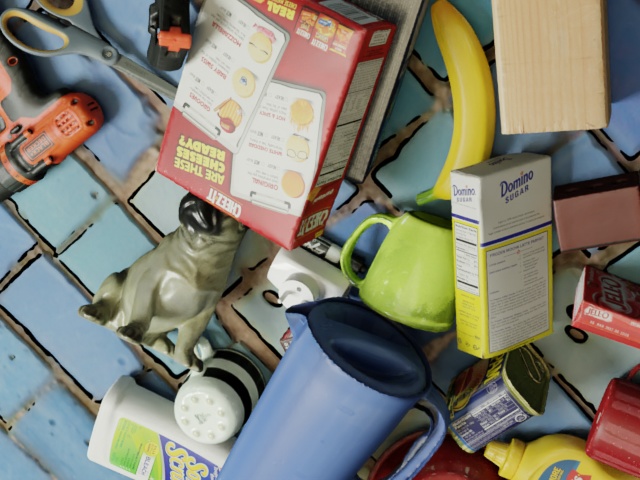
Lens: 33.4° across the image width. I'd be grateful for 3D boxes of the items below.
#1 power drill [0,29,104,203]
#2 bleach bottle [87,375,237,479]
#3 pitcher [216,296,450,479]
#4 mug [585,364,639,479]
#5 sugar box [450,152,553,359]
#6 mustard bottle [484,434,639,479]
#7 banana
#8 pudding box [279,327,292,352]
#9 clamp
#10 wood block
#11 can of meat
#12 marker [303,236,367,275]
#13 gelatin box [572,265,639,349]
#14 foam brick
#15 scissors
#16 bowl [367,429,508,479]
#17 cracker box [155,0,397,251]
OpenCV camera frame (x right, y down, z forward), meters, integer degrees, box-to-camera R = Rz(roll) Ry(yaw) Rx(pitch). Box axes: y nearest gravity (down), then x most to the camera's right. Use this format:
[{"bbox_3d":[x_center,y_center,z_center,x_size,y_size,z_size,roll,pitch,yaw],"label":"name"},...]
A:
[{"bbox_3d":[-0.337,-0.142,1.095,0.185,0.057,0.187,-33,101,20],"label":"power drill"},{"bbox_3d":[-0.124,0.242,1.168,0.251,0.068,0.103,22,114,5],"label":"bleach bottle"},{"bbox_3d":[0.002,0.189,1.031,0.144,0.149,0.243,10,124,-36],"label":"pitcher"},{"bbox_3d":[0.306,0.170,1.008,0.081,0.093,0.117,21,83,13],"label":"mug"},{"bbox_3d":[0.168,0.013,0.982,0.048,0.093,0.176,17,117,53],"label":"sugar box"},{"bbox_3d":[0.255,0.246,1.060,0.192,0.058,0.096,24,117,8],"label":"mustard bottle"},{"bbox_3d":[0.127,-0.118,0.977,0.070,0.037,0.198,8,111,12],"label":"banana"},{"bbox_3d":[0.024,0.130,1.095,0.090,0.039,0.113,-22,102,22],"label":"pudding box"},{"bbox_3d":[-0.139,-0.191,0.970,0.039,0.171,0.120,0,122,-8],"label":"clamp"},{"bbox_3d":[0.195,-0.201,0.899,0.091,0.090,0.206,-1,109,18],"label":"wood block"},{"bbox_3d":[0.168,0.148,1.027,0.084,0.102,0.057,-39,96,26],"label":"can of meat"},{"bbox_3d":[-0.007,0.001,1.069,0.121,0.020,0.020,29,114,4],"label":"marker"},{"bbox_3d":[0.270,0.061,0.971,0.073,0.089,0.030,20,114,8],"label":"gelatin box"},{"bbox_3d":[0.253,-0.026,0.965,0.078,0.053,0.051,-10,106,18],"label":"foam brick"},{"bbox_3d":[-0.210,-0.203,1.052,0.201,0.016,0.096,15,84,-10],"label":"scissors"},{"bbox_3d":[0.124,0.274,1.076,0.162,0.055,0.162,0,90,-1],"label":"bowl"},{"bbox_3d":[-0.043,-0.125,0.952,0.164,0.072,0.214,31,118,22],"label":"cracker box"}]
